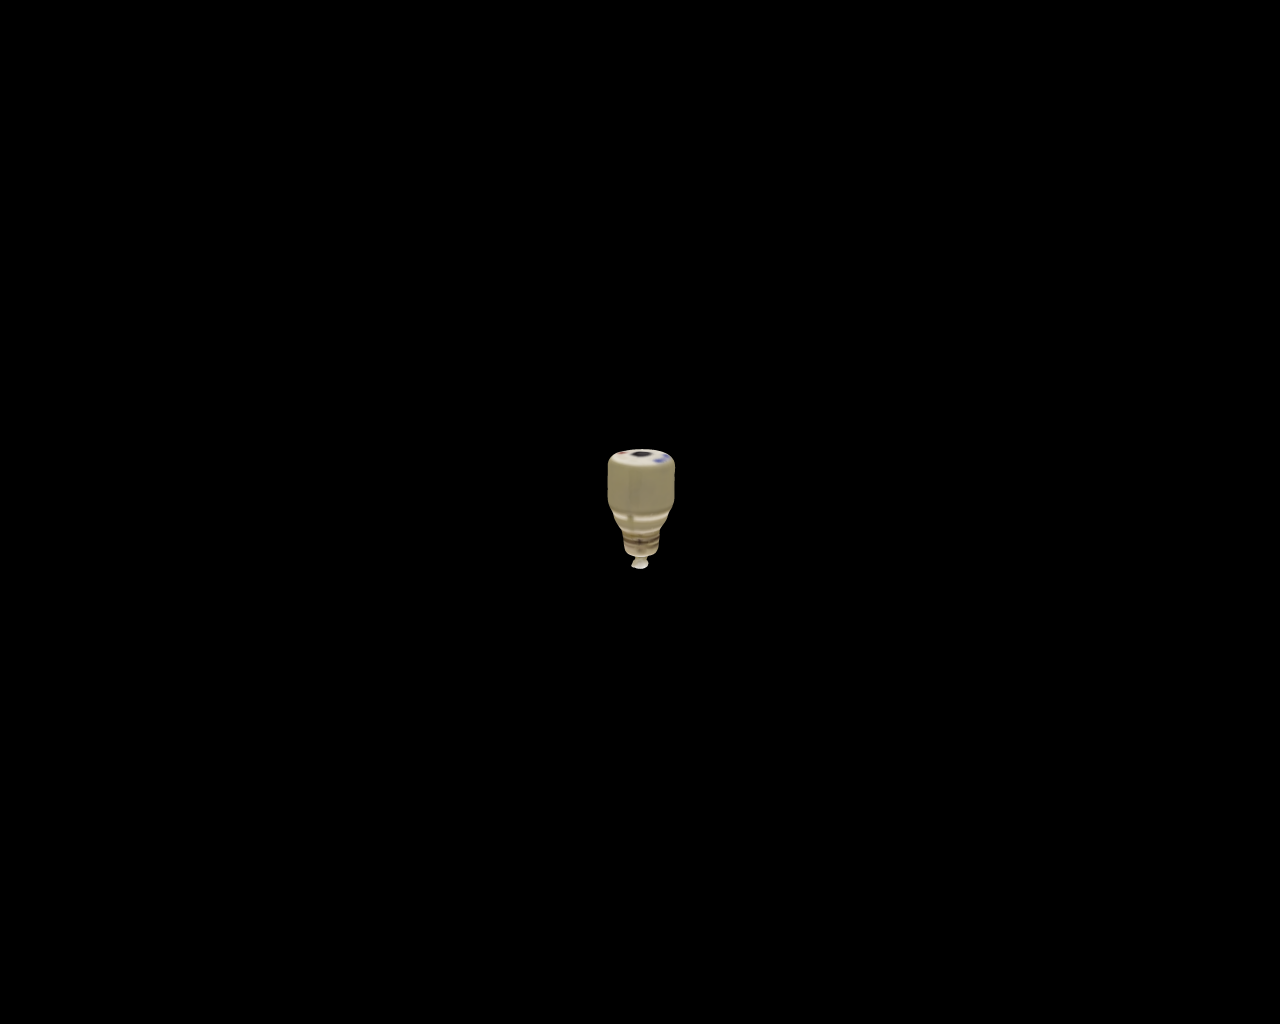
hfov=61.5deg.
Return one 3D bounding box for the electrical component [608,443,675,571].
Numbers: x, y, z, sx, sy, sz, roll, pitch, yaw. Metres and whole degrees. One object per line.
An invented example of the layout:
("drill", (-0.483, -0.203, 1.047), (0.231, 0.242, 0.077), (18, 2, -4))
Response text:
("electrical component", (0.001, -0.003, 0.650), (0.040, 0.078, 0.040), (0, 18, 0))
